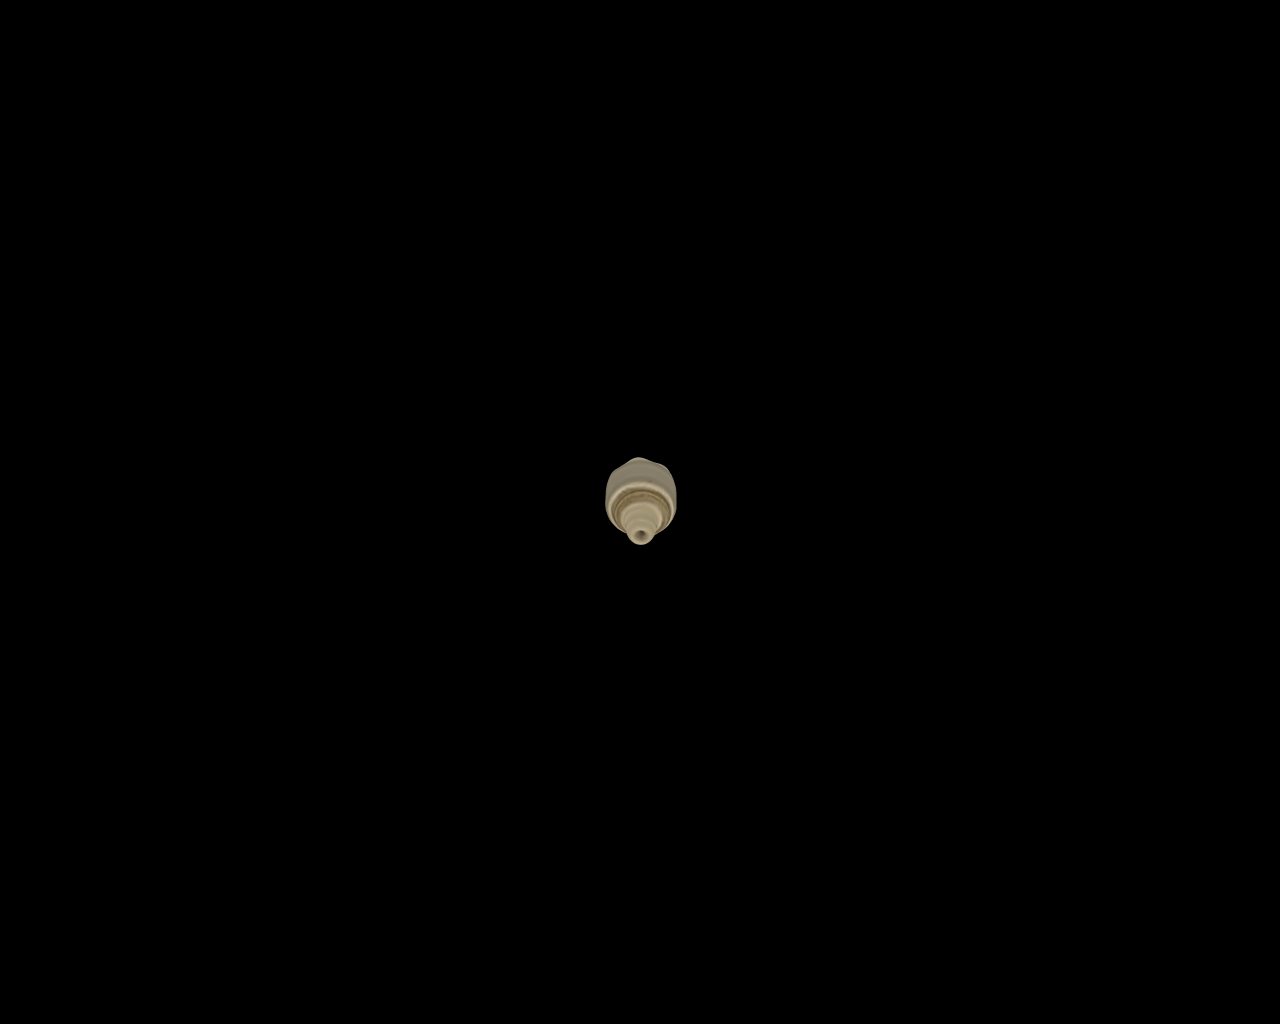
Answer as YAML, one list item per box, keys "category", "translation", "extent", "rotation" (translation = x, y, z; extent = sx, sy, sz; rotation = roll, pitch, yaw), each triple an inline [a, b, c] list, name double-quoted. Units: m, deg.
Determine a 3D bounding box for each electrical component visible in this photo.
- category: "electrical component"
  translation: [0.001, -0.003, 0.650]
  extent: [0.043, 0.043, 0.062]
  rotation: [0, 34, 0]
